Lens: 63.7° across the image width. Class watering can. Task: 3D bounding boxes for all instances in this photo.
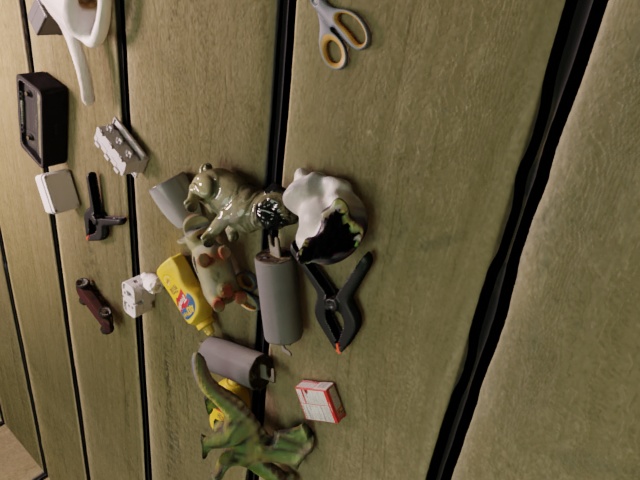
[{"bbox_3d":[-0.519,-0.476,1.083,0.227,0.340,0.105,44,40,20],"label":"watering can"}]

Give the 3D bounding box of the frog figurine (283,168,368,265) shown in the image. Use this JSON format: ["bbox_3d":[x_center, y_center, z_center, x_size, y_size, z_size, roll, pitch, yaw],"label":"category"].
[{"bbox_3d":[0.003,-0.042,0.831,0.122,0.135,0.162,6,28,-22],"label":"frog figurine"}]

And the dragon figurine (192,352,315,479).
[{"bbox_3d":[-0.130,0.403,1.094,0.243,0.401,0.125,0,30,7],"label":"dragon figurine"}]
